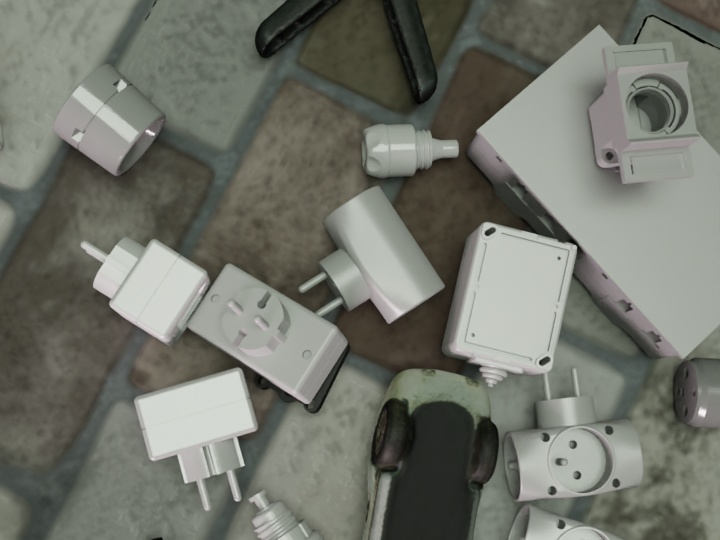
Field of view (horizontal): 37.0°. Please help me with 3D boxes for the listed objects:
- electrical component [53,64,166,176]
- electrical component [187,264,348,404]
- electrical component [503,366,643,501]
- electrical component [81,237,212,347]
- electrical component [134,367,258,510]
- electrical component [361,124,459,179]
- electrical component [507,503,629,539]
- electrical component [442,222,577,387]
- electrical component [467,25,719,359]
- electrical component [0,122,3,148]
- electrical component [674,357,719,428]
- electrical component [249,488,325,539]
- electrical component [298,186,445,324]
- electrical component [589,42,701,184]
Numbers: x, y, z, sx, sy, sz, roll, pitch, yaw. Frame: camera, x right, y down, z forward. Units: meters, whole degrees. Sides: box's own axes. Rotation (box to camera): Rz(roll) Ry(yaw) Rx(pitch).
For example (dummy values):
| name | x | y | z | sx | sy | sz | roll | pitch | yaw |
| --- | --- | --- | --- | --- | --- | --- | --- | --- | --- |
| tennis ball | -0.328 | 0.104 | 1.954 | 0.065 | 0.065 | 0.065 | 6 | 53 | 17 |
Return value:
| name | x | y | z | sx | sy | sz | roll | pitch | yaw |
| --- | --- | --- | --- | --- | --- | --- | --- | --- | --- |
| electrical component | -0.155 | -0.092 | 0.673 | 0.047 | 0.055 | 0.055 | 39 | 80 | -2 |
| electrical component | -0.059 | 0.033 | 0.640 | 0.083 | 0.075 | 0.047 | 30 | 80 | 17 |
| electrical component | 0.130 | 0.100 | 0.673 | 0.077 | 0.044 | 0.079 | -5 | 82 | -6 |
| electrical component | -0.135 | 0.005 | 0.653 | 0.077 | 0.065 | 0.047 | 32 | 80 | 0 |
| electrical component | -0.093 | 0.105 | 0.651 | 0.066 | 0.047 | 0.076 | -16 | 83 | -7 |
| electrical component | 0.033 | -0.077 | 0.696 | 0.061 | 0.035 | 0.035 | -3 | 82 | -8 |
| electrical component | 0.126 | 0.194 | 0.658 | 0.077 | 0.044 | 0.079 | 20 | 80 | -2 |
| electrical component | 0.090 | 0.026 | 0.672 | 0.062 | 0.061 | 0.096 | 14 | 81 | -3 |
| electrical component | 0.170 | -0.046 | 0.690 | 0.105 | 0.060 | 0.186 | -41 | 87 | -9 |
| electrical component | -0.263 | -0.119 | 0.667 | 0.059 | 0.053 | 0.095 | -11 | 83 | -6 |
| electrical component | 0.234 | 0.079 | 0.685 | 0.055 | 0.045 | 0.045 | 3 | 81 | -4 |
| electrical component | -0.042 | 0.169 | 0.650 | 0.040 | 0.040 | 0.078 | -32 | 85 | -9 |
| electrical component | 0.000 | 0.000 | 0.677 | 0.079 | 0.043 | 0.077 | -33 | 86 | -8 |
| electrical component | 0.164 | -0.089 | 0.631 | 0.042 | 0.064 | 0.081 | -5 | 81 | -6 |
